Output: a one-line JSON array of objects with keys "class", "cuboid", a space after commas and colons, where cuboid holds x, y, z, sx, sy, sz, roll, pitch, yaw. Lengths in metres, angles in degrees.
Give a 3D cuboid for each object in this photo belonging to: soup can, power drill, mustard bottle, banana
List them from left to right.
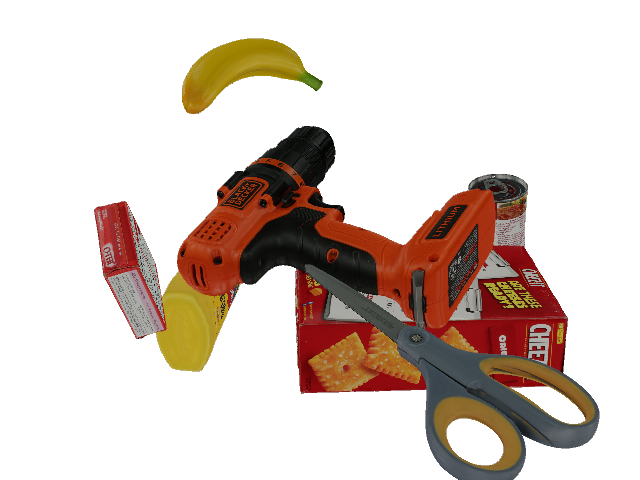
[{"class": "mustard bottle", "cuboid": [-0.119, 0.047, 1.129, 0.058, 0.096, 0.191, 3, 30, 10]}, {"class": "banana", "cuboid": [-0.076, -0.166, 1.043, 0.070, 0.037, 0.197, 43, 37, 21]}, {"class": "power drill", "cuboid": [0.020, -0.014, 0.733, 0.188, 0.057, 0.184, 11, 41, 26]}, {"class": "soup can", "cuboid": [0.207, -0.018, 1.246, 0.068, 0.102, 0.068, -4, 30, 2]}]

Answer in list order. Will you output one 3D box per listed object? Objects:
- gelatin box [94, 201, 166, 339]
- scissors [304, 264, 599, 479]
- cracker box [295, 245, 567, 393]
[{"class": "gelatin box", "cuboid": [-0.153, 0.024, 0.859, 0.030, 0.073, 0.089, -17, -41, -2]}, {"class": "scissors", "cuboid": [0.048, 0.070, 0.575, 0.202, 0.016, 0.096, 21, 43, 29]}, {"class": "cracker box", "cuboid": [0.086, 0.065, 0.919, 0.213, 0.072, 0.164, -1, 21, -2]}]
